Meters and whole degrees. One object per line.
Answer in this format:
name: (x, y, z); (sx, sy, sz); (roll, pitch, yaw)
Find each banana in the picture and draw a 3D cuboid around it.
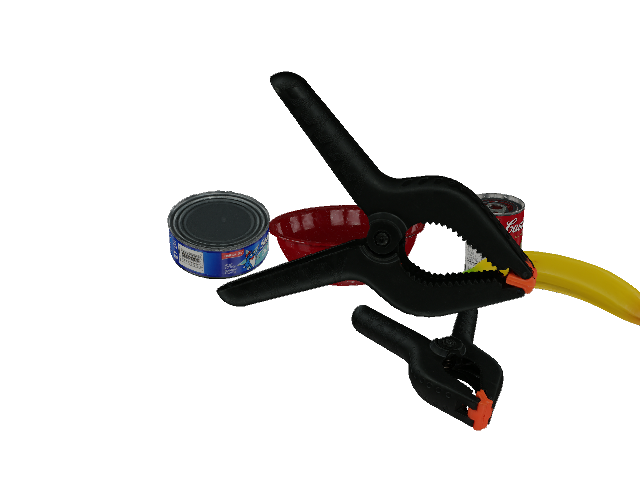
banana: (0.237, 0.044, 1.056); (0.198, 0.037, 0.069); (10, 46, 26)

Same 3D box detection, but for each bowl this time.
bowl: (0.027, 0.007, 1.099); (0.162, 0.055, 0.162); (-2, 15, 0)

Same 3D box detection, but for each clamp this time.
clamp: (0.040, -0.015, 0.696); (0.210, 0.165, 0.036); (12, 18, 11)
clamp: (0.114, 0.098, 0.923); (0.120, 0.039, 0.172); (-14, 36, -21)

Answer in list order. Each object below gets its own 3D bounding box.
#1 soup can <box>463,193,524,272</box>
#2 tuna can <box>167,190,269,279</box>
soup can: (0.205, 0.003, 1.267); (0.068, 0.102, 0.068); (0, 22, 0)
tuna can: (-0.086, -0.005, 0.903); (0.086, 0.034, 0.086); (1, 36, -1)
